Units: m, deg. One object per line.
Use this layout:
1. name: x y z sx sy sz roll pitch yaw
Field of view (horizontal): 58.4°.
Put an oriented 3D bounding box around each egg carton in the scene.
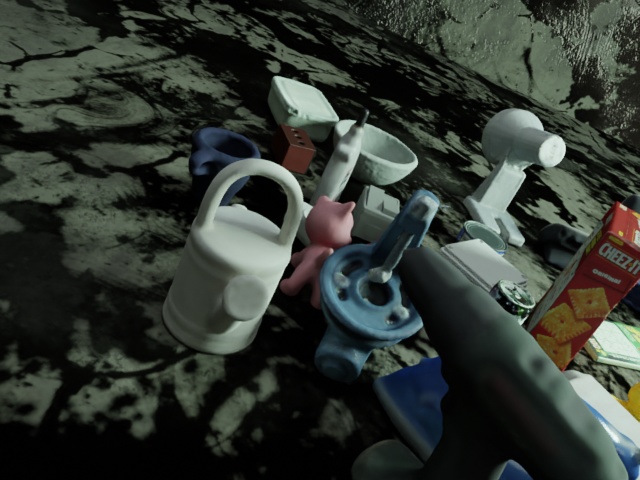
1. egg carton: 0.303 0.217 0.648 0.107 0.069 0.150 -2 40 -40

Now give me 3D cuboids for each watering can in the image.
1. watering can: -0.076 0.015 0.550 0.101 0.194 0.172 1 38 -37

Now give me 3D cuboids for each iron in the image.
1. iron: 0.182 0.175 0.548 0.257 0.141 0.119 35 31 16

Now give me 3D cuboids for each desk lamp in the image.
1. desk lamp: 0.378 -0.133 1.116 0.118 0.213 0.203 16 31 -17

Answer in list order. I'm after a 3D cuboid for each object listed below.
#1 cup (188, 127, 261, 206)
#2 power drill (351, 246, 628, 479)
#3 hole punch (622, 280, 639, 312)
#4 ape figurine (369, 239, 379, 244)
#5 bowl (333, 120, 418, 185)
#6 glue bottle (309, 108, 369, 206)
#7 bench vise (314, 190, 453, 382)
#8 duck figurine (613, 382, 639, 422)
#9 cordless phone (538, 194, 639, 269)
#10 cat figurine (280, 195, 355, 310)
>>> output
1. cup: -0.142 -0.086 0.759 0.091 0.095 0.118 32 30 12
2. power drill: 0.111 0.147 0.469 0.229 0.208 0.076 42 33 26
3. hole punch: 0.635 0.089 1.086 0.108 0.091 0.101 35 31 16
4. ape figurine: 0.088 0.023 0.768 0.077 0.092 0.076 38 32 21
5. bowl: 0.091 -0.151 1.063 0.168 0.074 0.167 19 30 -11
6. glue bottle: 0.035 -0.122 0.874 0.037 0.173 0.078 28 30 4
7. bench vise: 0.064 0.020 0.624 0.122 0.219 0.207 19 30 -12
8. duck figurine: 0.391 0.209 0.712 0.105 0.086 0.077 17 31 -16
9. cordless phone: 0.517 -0.023 1.078 0.147 0.185 0.094 23 30 -5
10. cat figurine: 0.007 0.003 0.710 0.067 0.117 0.128 22 30 -6
